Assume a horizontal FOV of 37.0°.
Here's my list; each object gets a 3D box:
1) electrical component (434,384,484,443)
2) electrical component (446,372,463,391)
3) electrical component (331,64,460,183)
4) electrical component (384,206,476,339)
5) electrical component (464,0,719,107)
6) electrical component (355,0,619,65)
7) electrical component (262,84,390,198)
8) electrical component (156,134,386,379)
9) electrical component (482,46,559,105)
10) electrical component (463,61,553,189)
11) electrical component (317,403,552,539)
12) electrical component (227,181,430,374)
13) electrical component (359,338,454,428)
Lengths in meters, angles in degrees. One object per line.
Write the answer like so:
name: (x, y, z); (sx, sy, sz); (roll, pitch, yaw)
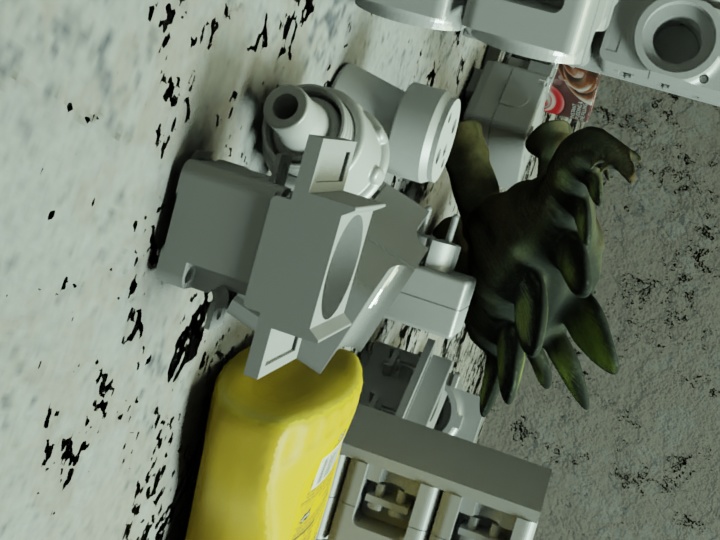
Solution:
electrical component: (0.037, 0.161, 0.865); (0.061, 0.089, 0.150); (48, 61, -76)
electrical component: (0.063, 0.143, 1.056); (0.099, 0.048, 0.099); (70, 40, -71)
electrical component: (0.014, -0.068, 0.503); (0.045, 0.055, 0.045); (18, 90, -78)
electrical component: (0.043, -0.003, 0.707); (0.047, 0.066, 0.076); (-12, 119, -76)
electrical component: (0.170, -0.187, 0.711); (0.060, 0.186, 0.105); (-2, 109, -77)
electrical component: (0.070, -0.151, 0.511); (0.186, 0.105, 0.060); (-48, 153, -63)
electrical component: (-0.018, -0.051, 0.414); (0.048, 0.048, 0.062); (-70, 159, -8)
electrical component: (-0.031, -0.009, 0.363); (0.042, 0.064, 0.081); (-20, 127, -76)
electrical component: (0.133, -0.168, 0.891); (0.048, 0.055, 0.066); (80, 31, -66)
electrical component: (0.111, -0.112, 0.863); (0.096, 0.061, 0.061); (87, 24, -60)
electrical component: (0.021, 0.123, 0.588); (0.089, 0.150, 0.061); (-14, 121, -76)
electrical component: (-0.008, -0.002, 0.468); (0.050, 0.056, 0.089); (-58, 177, 33)
electrical component: (0.015, 0.113, 0.754); (0.078, 0.063, 0.121); (94, 18, -51)
